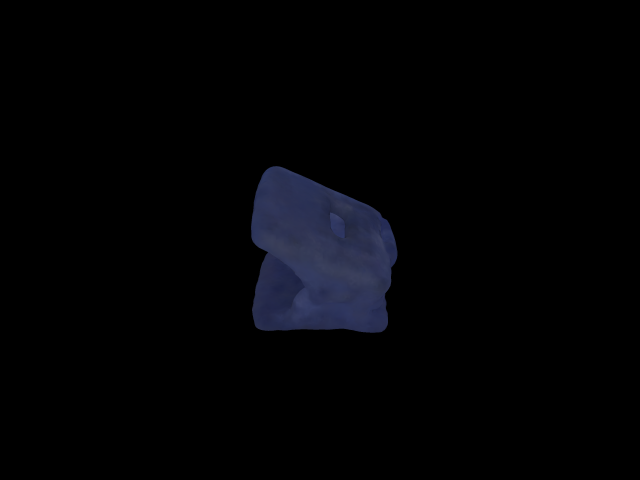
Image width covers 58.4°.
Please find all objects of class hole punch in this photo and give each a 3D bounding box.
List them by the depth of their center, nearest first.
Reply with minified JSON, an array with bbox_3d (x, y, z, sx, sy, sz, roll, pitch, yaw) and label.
[{"bbox_3d":[0.004,0.001,0.400,0.101,0.091,0.108,0,32,0],"label":"hole punch"}]
